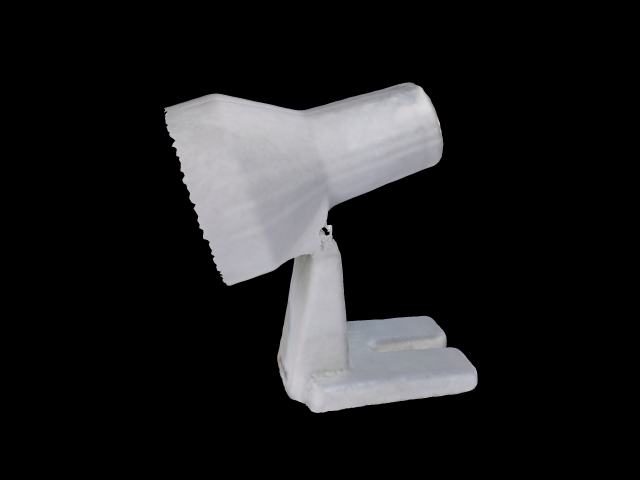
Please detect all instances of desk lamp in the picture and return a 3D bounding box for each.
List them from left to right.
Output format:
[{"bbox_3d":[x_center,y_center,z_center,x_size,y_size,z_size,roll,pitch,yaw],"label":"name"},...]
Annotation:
[{"bbox_3d":[0.004,0.001,0.400,0.203,0.214,0.117,-4,19,-12],"label":"desk lamp"}]
